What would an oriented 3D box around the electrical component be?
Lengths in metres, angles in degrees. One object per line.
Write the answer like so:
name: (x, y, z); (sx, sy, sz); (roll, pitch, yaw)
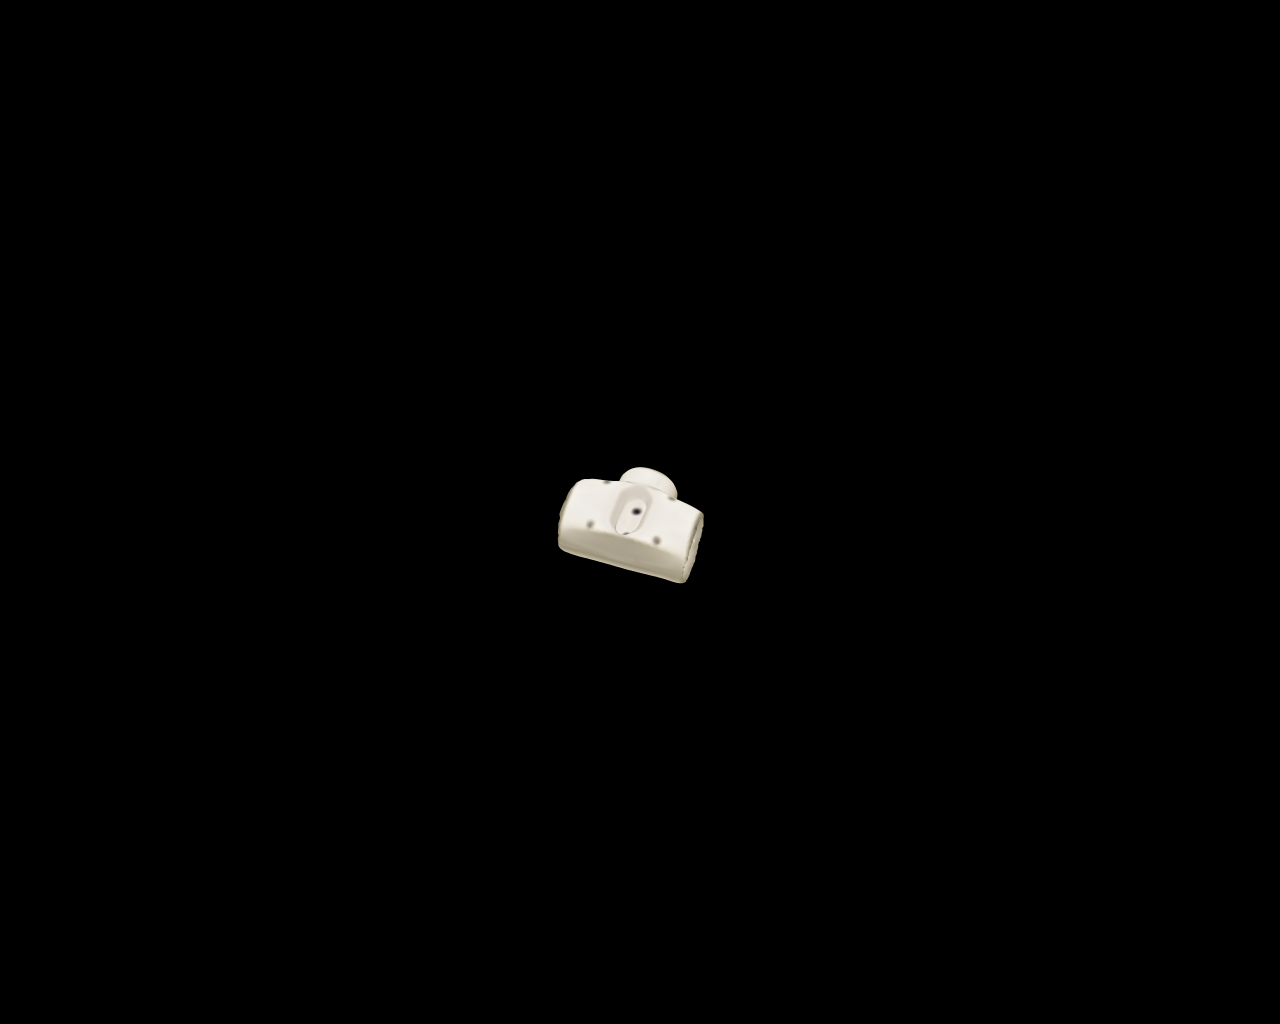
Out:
electrical component: (0.001, -0.003, 0.650); (0.077, 0.079, 0.043); (15, -35, 11)
